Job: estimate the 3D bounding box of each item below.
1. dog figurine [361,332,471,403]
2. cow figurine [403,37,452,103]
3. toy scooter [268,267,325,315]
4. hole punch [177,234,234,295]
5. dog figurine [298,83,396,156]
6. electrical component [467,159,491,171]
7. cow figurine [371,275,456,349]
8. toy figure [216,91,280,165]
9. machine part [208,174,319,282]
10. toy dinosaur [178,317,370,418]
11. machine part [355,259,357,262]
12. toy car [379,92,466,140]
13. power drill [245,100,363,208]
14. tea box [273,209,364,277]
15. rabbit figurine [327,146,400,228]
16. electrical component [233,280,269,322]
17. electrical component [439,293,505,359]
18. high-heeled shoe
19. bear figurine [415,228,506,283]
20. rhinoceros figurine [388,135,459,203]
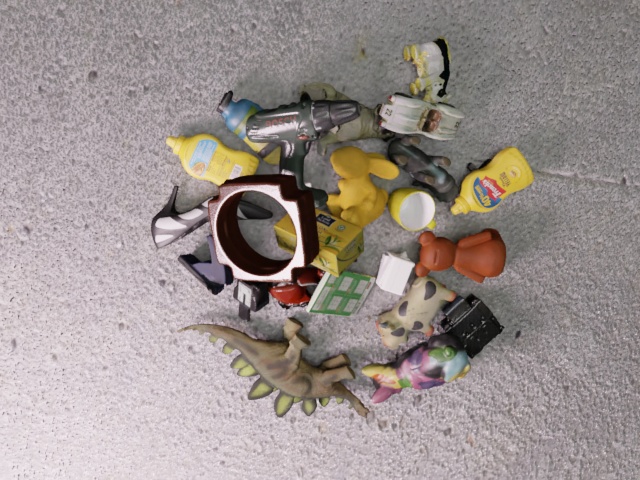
[{"bbox_3d":[0.211,0.296,1.224,0.219,0.191,0.108,-17,73,-10],"label":"dog figurine"},{"bbox_3d":[0.246,-0.347,1.164,0.098,0.068,0.167,-17,103,-10],"label":"cow figurine"},{"bbox_3d":[-0.026,0.116,1.210,0.184,0.075,0.135,-10,120,2],"label":"toy scooter"},{"bbox_3d":[-0.225,0.049,1.148,0.092,0.142,0.116,-43,91,-2],"label":"hole punch"},{"bbox_3d":[0.064,-0.277,1.152,0.190,0.121,0.172,-19,81,-30],"label":"dog figurine"},{"bbox_3d":[0.385,-0.154,1.237,0.094,0.021,0.063,42,93,-11],"label":"electrical component"},{"bbox_3d":[0.208,0.167,1.243,0.127,0.085,0.195,30,98,-17],"label":"cow figurine"},{"bbox_3d":[-0.136,-0.234,1.130,0.180,0.082,0.089,32,109,-17],"label":"toy figure"},{"bbox_3d":[-0.108,-0.025,1.050,0.202,0.087,0.200,0,109,21],"label":"machine part"},{"bbox_3d":[-0.088,0.285,1.220,0.471,0.105,0.198,36,98,-7],"label":"toy dinosaur"},{"bbox_3d":[0.018,0.020,1.216,0.139,0.039,0.084,1,106,-9],"label":"machine part"},{"bbox_3d":[0.210,-0.252,1.105,0.202,0.056,0.073,2,123,-30],"label":"toy car"},{"bbox_3d":[-0.027,-0.169,1.055,0.232,0.086,0.207,2,123,14],"label":"power drill"},{"bbox_3d":[-0.002,-0.003,1.130,0.098,0.170,0.068,-45,143,-33],"label":"tea box"},{"bbox_3d":[0.085,-0.124,1.136,0.162,0.122,0.173,-25,122,-4],"label":"rabbit figurine"},{"bbox_3d":[-0.151,0.123,1.185,0.075,0.048,0.119,27,131,28],"label":"electrical component"},{"bbox_3d":[0.355,0.197,1.281,0.115,0.058,0.134,-45,103,0],"label":"electrical component"},{"bbox_3d":[-0.235,-0.028,1.151,0.249,0.086,0.145,13,94,0],"label":"high-heeled shoe"},{"bbox_3d":[0.317,0.033,1.227,0.196,0.132,0.120,3,99,8],"label":"bear figurine"},{"bbox_3d":[0.226,-0.148,1.171,0.190,0.112,0.073,35,79,-15],"label":"rhinoceros figurine"}]
